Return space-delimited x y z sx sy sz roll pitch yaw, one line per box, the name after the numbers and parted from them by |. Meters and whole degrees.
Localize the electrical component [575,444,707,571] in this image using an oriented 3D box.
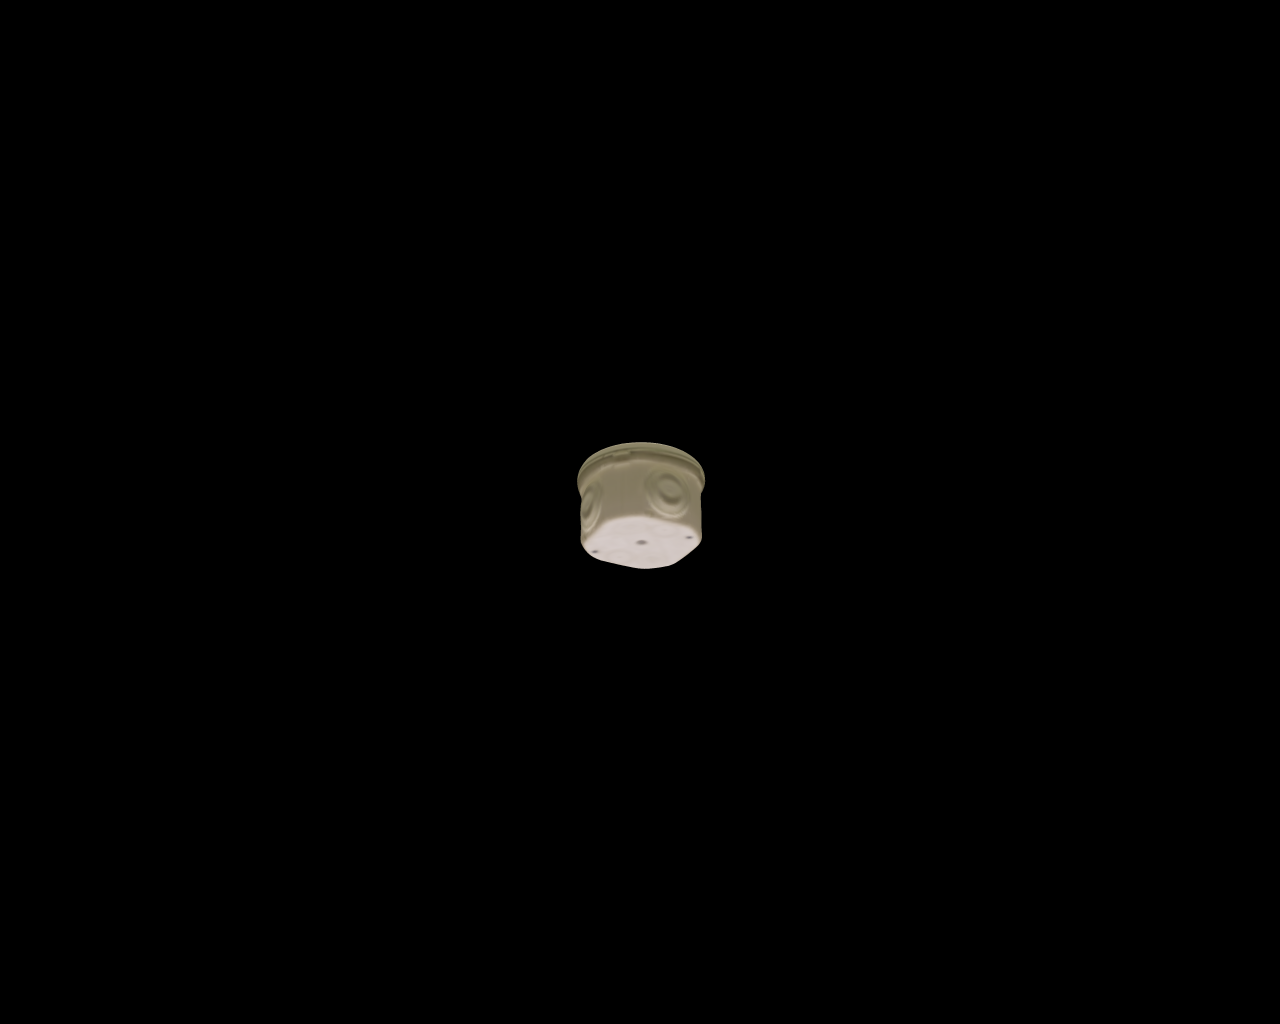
0.001 -0.003 0.650 0.080 0.051 0.080 0 -29 0 | electrical component
